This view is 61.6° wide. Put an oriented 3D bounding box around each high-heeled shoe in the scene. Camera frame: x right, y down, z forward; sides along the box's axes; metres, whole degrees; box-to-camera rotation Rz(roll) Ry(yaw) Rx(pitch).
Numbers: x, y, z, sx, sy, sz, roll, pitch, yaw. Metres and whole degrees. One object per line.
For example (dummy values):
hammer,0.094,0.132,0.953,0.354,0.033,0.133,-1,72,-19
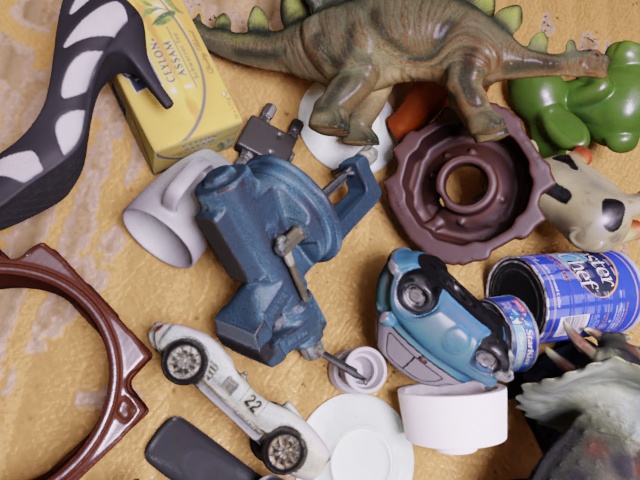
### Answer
high-heeled shoe,-0.241,-0.116,0.448,0.249,0.086,0.145,-42,92,-22

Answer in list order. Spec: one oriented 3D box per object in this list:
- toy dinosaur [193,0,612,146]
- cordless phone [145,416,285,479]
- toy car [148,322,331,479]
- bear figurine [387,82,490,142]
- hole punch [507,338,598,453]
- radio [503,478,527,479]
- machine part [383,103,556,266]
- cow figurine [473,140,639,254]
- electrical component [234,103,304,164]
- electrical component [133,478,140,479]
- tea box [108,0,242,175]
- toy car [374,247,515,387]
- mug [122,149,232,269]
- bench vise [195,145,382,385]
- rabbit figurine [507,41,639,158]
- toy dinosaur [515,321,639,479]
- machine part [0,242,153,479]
toy dinosaur,0.048,-0.198,0.554,0.472,0.105,0.198,4,89,11
cordless phone,-0.097,0.255,0.466,0.184,0.088,0.146,35,68,5
toy car,-0.077,0.144,0.493,0.202,0.073,0.056,43,70,-2
bear figurine,0.118,-0.232,0.655,0.120,0.132,0.196,-12,59,-32
hole punch,0.294,0.178,0.605,0.142,0.092,0.116,-25,81,-19
radio,0.239,0.364,0.541,0.131,0.073,0.229,0,76,-17
machine part,0.162,-0.059,0.597,0.180,0.056,0.179,-2,85,18
cow figurine,0.273,-0.058,0.637,0.127,0.085,0.195,-23,50,-20
electrical component,-0.058,-0.105,0.597,0.063,0.021,0.094,29,68,-10
electrical component,-0.184,0.246,0.437,0.102,0.078,0.045,-26,61,-28
tea box,-0.162,-0.166,0.554,0.098,0.068,0.169,-27,86,-23
toy car,0.111,0.088,0.536,0.162,0.109,0.103,44,111,7
mug,-0.126,-0.044,0.517,0.081,0.109,0.107,29,56,4
bench vise,-0.008,-0.002,0.521,0.240,0.129,0.223,-45,115,-31
rabbit figurine,0.331,-0.177,0.718,0.170,0.121,0.159,12,78,3
toy dinosaur,0.232,0.259,0.472,0.192,0.131,0.404,24,77,18
machine part,-0.258,0.116,0.435,0.201,0.087,0.201,-43,92,-22
